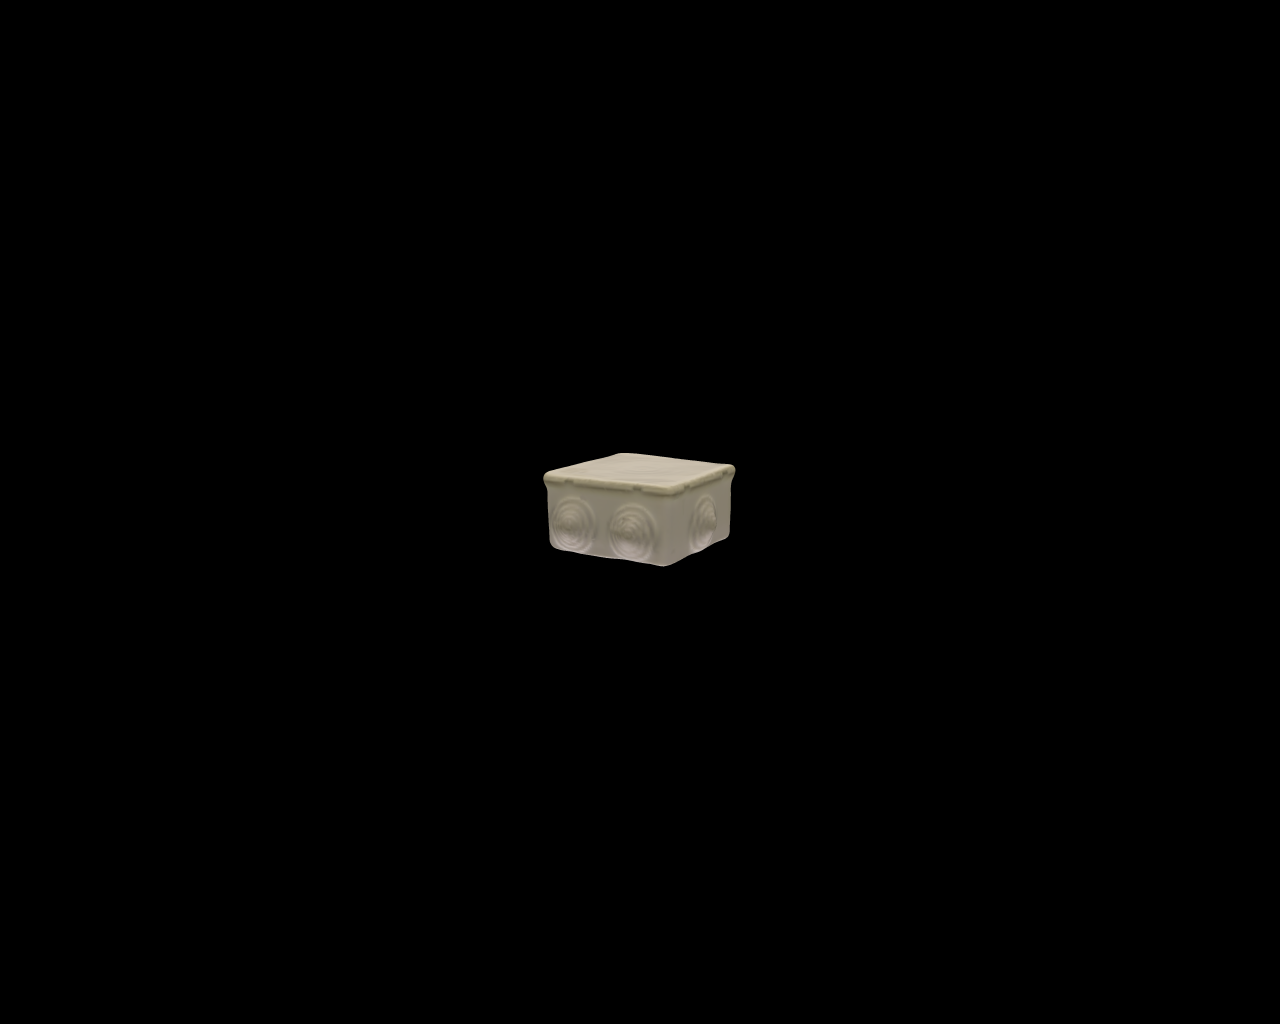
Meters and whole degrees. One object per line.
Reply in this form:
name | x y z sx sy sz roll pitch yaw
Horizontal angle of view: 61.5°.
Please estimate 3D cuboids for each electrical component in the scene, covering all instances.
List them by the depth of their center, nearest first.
electrical component | 0.001 -0.003 0.650 0.100 0.048 0.100 8 15 30
